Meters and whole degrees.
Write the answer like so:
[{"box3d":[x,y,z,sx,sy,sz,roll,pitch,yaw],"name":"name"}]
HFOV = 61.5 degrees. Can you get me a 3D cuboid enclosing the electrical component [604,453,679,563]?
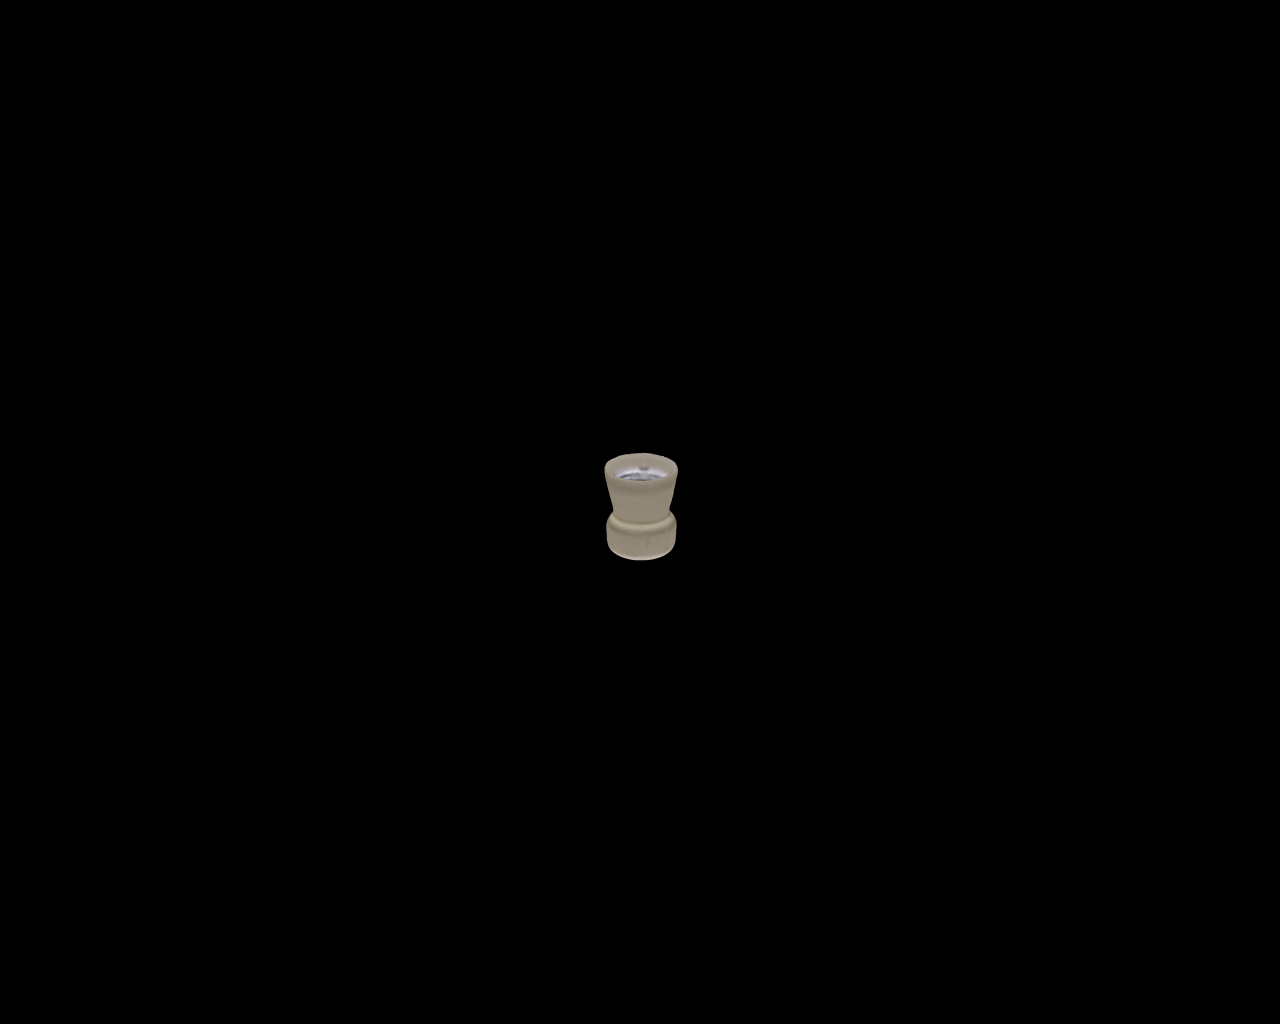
[{"box3d":[0.001,-0.003,0.650,0.045,0.055,0.045,0,25,0],"name":"electrical component"}]
